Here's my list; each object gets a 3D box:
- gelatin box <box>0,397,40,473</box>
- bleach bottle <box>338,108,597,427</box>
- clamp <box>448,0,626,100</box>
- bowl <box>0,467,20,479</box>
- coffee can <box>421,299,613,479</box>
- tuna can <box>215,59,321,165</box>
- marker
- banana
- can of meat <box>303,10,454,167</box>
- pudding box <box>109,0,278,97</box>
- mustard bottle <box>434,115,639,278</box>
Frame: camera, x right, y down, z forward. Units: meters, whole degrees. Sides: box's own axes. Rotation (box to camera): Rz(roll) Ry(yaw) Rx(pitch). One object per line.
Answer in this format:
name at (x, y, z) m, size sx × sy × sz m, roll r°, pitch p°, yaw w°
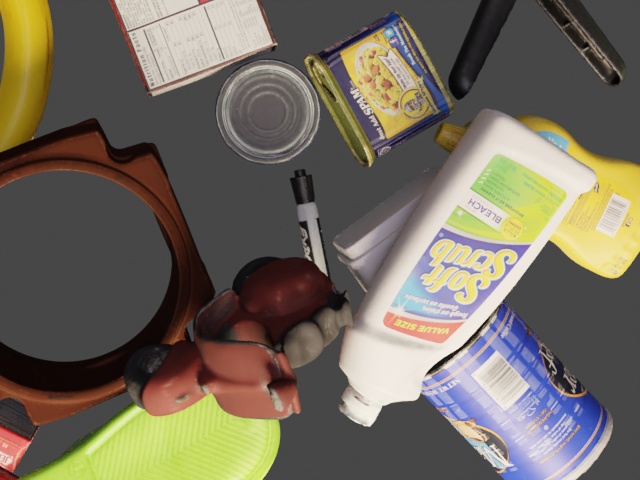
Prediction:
gelatin box at (-0.257, 0.142, 0.827) m, size 0.073 × 0.089 × 0.030 m, roll 29°, pitch 90°, yaw -9°
bleach bottle at (0.097, 0.031, 0.803) m, size 0.102 × 0.068 × 0.251 m, roll 30°, pitch 94°, yaw -12°
clamp at (0.159, -0.213, 0.869) m, size 0.164 × 0.036 × 0.210 m, roll -15°, pitch 91°, yaw -22°
bowl at (-0.284, 0.246, 0.848) m, size 0.162 × 0.055 × 0.162 m, roll 0°, pitch 94°, yaw -7°
coffee can at (0.153, 0.126, 0.871) m, size 0.103 × 0.103 × 0.140 m, roll -44°, pitch 98°, yaw -3°
tuna can at (-0.042, -0.103, 0.861) m, size 0.086 × 0.034 × 0.086 m, roll 0°, pitch 97°, yaw -2°
marker at (-0.006, 0.001, 0.884) m, size 0.020 × 0.020 × 0.121 m, roll -11°, pitch 95°, yaw -7°
banana at (-0.242, -0.145, 0.838) m, size 0.070 × 0.037 × 0.198 m, roll -4°, pitch 93°, yaw 11°
can of meat at (0.048, -0.124, 0.864) m, size 0.084 × 0.057 × 0.102 m, roll -30°, pitch 97°, yaw -6°
pudding box at (-0.101, -0.175, 0.851) m, size 0.113 × 0.039 × 0.090 m, roll -21°, pitch 96°, yaw -4°
mustard bottle at (0.182, -0.049, 0.885) m, size 0.191 × 0.058 × 0.096 m, roll 25°, pitch 95°, yaw -9°
